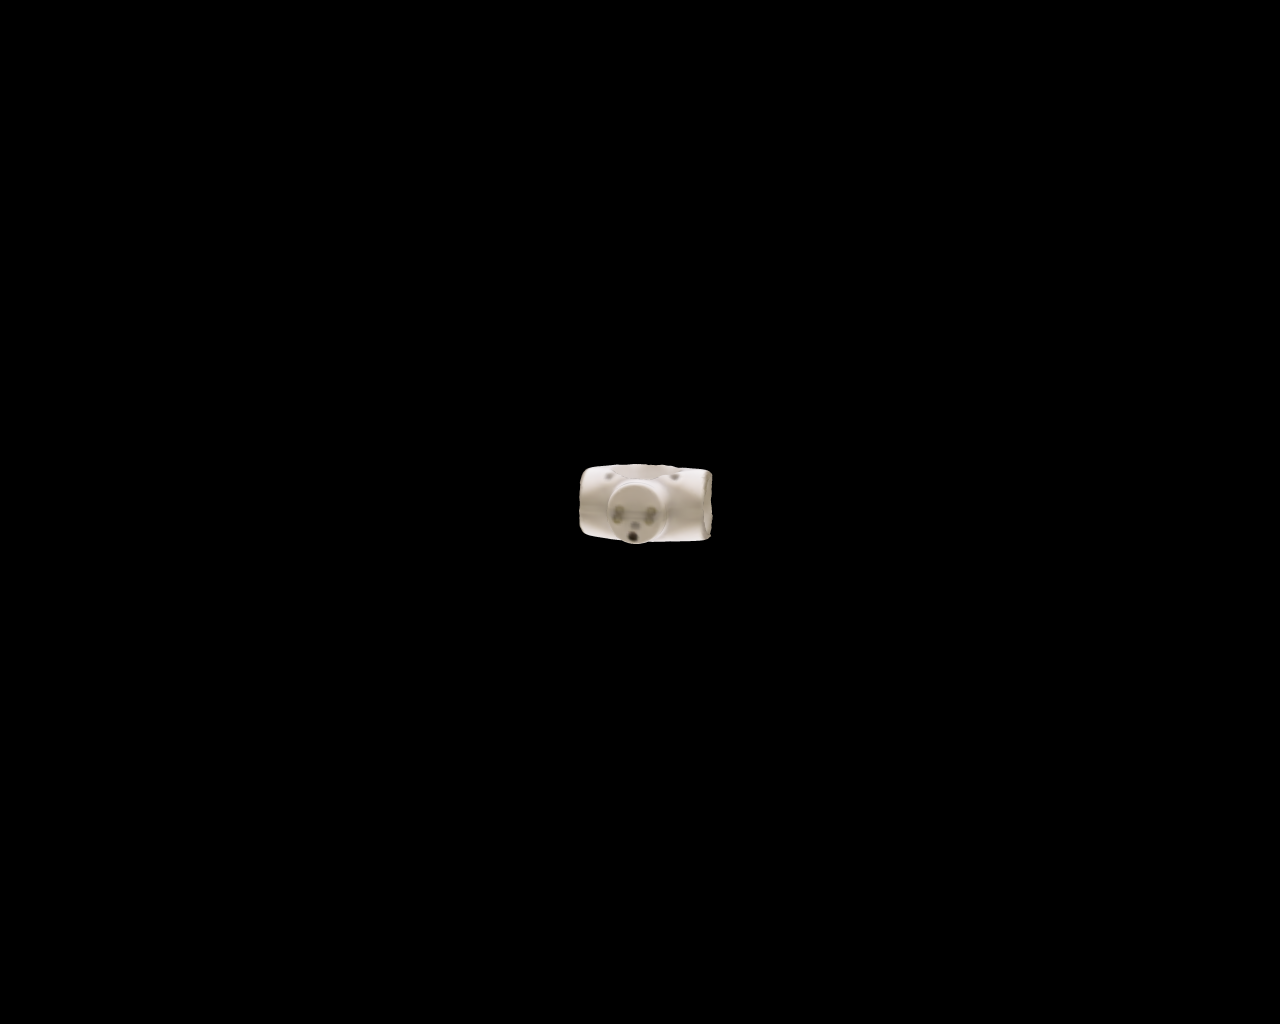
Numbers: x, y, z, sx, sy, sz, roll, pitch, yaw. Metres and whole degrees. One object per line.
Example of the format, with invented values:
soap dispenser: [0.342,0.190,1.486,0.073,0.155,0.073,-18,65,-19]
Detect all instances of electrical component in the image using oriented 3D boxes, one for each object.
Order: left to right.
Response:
electrical component: [0.001,-0.003,0.650,0.077,0.044,0.079,2,12,12]
